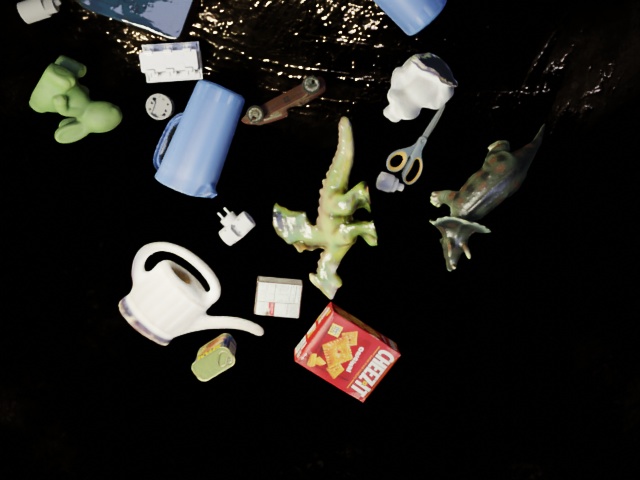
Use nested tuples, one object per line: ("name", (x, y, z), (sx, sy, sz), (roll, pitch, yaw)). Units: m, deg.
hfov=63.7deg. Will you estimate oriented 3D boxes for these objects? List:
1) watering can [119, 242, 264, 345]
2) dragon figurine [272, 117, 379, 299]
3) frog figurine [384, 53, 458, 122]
("watering can", (-0.318, 0.164, 1.219), (0.223, 0.105, 0.345), (-42, 101, 8))
("dragon figurine", (0.004, -0.060, 1.197), (0.242, 0.123, 0.406), (-13, 102, 8))
("frog figurine", (0.219, -0.333, 1.159), (0.137, 0.126, 0.156), (19, 138, -16))
